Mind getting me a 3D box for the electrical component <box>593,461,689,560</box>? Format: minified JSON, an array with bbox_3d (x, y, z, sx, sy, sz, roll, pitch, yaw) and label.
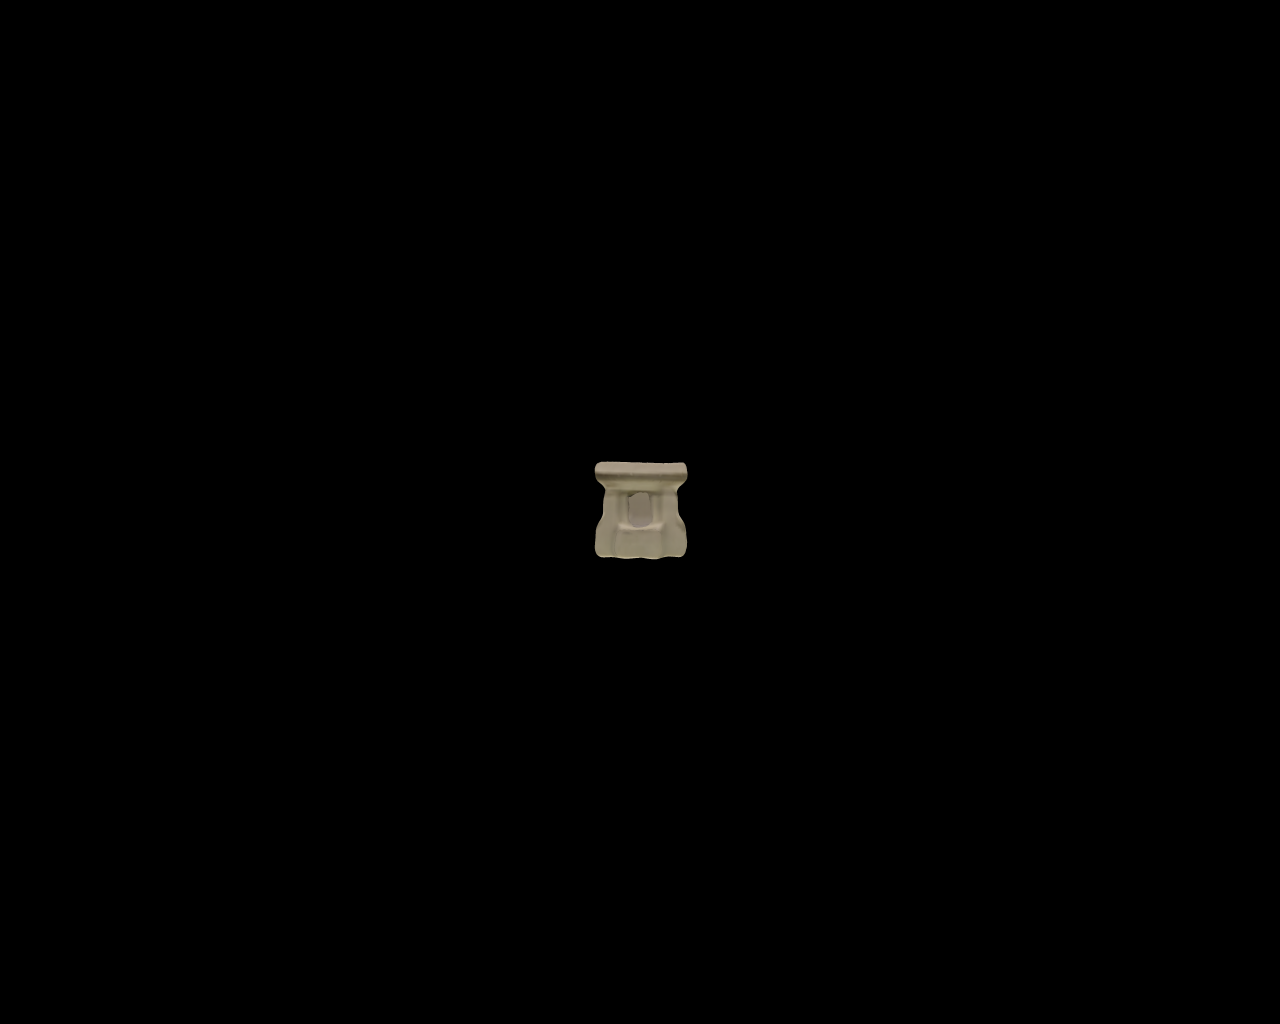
[{"bbox_3d":[0.001,-0.003,0.650,0.058,0.057,0.078,0,2,4],"label":"electrical component"}]
